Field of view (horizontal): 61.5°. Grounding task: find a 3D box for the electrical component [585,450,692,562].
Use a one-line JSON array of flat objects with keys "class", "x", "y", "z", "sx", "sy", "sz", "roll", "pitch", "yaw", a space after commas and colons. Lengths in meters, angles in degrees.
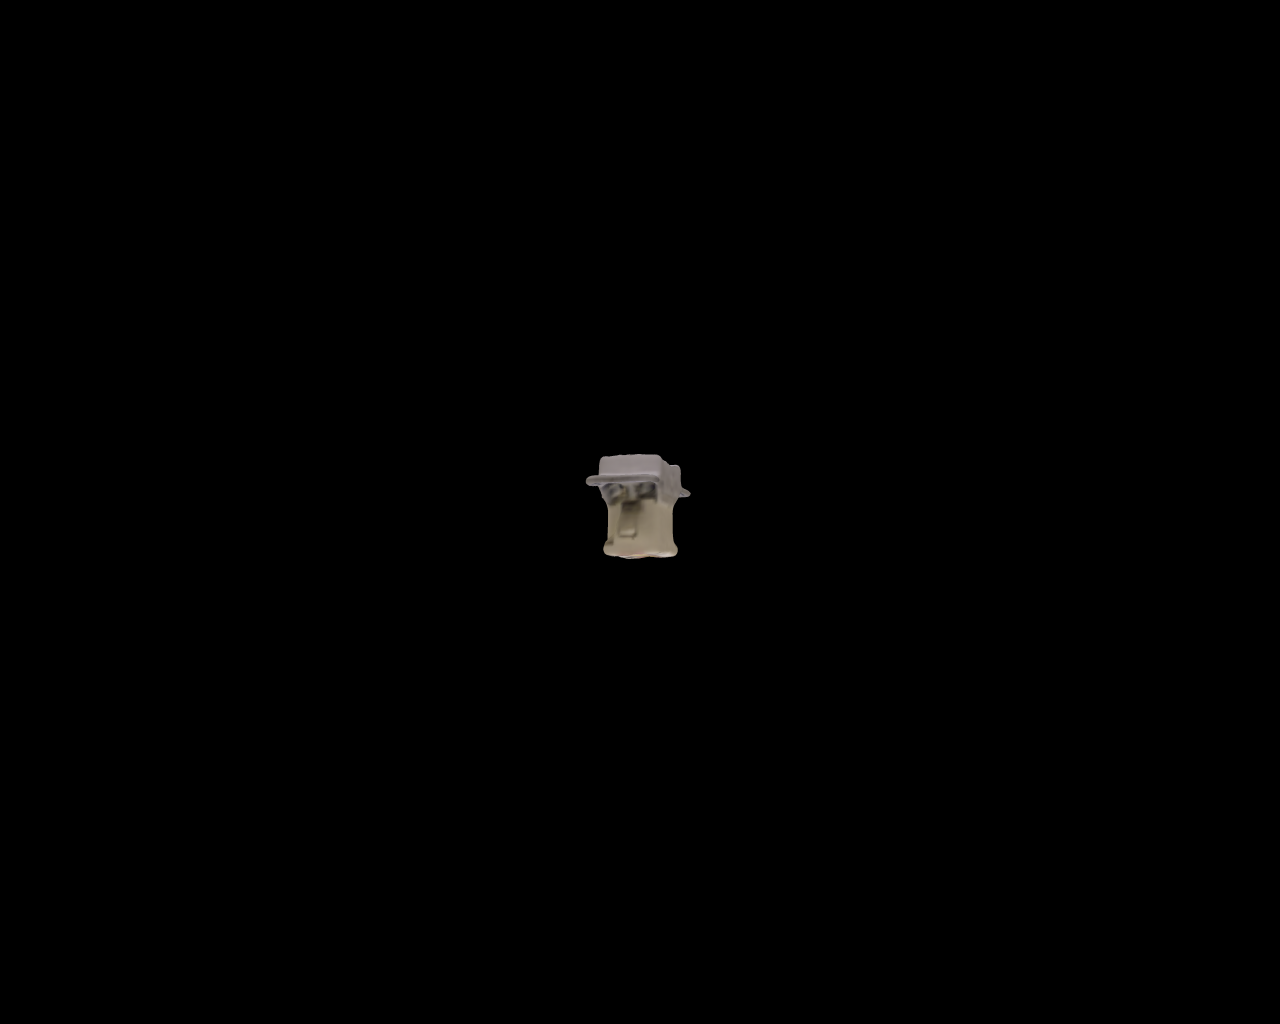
[{"class": "electrical component", "x": 0.001, "y": -0.003, "z": 0.650, "sx": 0.042, "sy": 0.063, "sz": 0.081, "roll": -2, "pitch": -7, "yaw": 19}]
